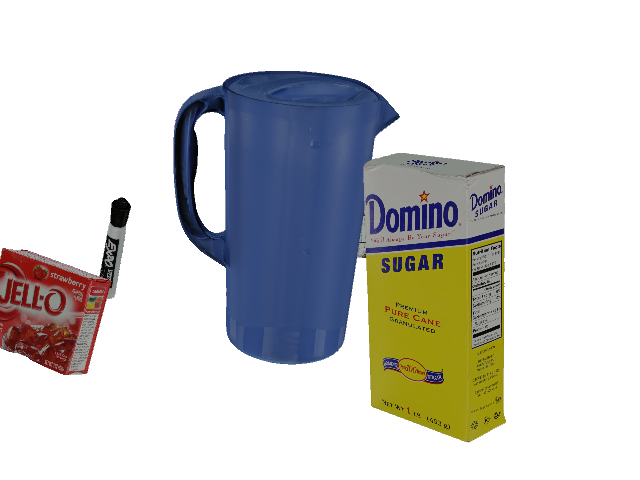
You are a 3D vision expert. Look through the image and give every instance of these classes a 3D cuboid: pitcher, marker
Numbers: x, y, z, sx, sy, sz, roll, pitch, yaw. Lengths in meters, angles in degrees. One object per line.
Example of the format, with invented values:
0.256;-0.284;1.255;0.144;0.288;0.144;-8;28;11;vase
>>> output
-0.034;-0.021;0.925;0.149;0.243;0.144;19;24;34;pitcher
-0.206;0.008;1.063;0.020;0.121;0.020;12;36;-9;marker

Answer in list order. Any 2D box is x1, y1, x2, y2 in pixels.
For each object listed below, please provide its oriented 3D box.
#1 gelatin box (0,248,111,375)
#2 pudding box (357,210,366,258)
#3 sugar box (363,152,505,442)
-0.206;0.052;0.793;0.089;0.073;0.030;17;3;25;gelatin box
0.073;-0.016;1.079;0.113;0.039;0.090;3;-31;2;pudding box
0.074;0.035;0.704;0.048;0.176;0.094;-18;20;-40;sugar box
